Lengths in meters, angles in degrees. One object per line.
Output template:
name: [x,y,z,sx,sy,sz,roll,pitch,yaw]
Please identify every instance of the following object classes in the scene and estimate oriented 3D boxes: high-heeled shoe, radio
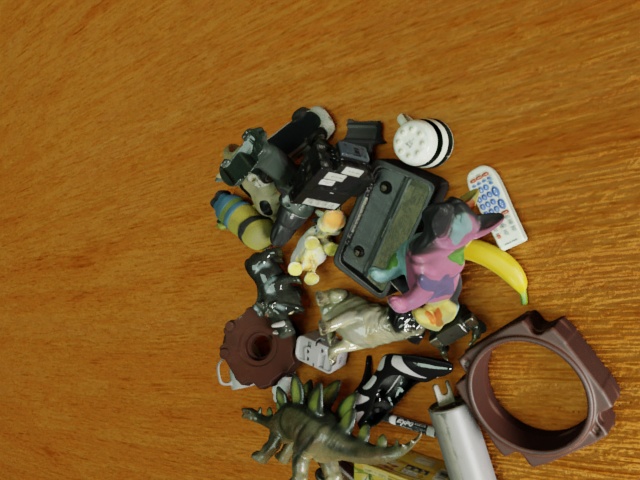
high-heeled shoe: [0.140,0.279,0.963,0.249,0.086,0.145,-17,65,56]
radio: [0.120,-0.026,0.956,0.131,0.073,0.229,33,113,27]

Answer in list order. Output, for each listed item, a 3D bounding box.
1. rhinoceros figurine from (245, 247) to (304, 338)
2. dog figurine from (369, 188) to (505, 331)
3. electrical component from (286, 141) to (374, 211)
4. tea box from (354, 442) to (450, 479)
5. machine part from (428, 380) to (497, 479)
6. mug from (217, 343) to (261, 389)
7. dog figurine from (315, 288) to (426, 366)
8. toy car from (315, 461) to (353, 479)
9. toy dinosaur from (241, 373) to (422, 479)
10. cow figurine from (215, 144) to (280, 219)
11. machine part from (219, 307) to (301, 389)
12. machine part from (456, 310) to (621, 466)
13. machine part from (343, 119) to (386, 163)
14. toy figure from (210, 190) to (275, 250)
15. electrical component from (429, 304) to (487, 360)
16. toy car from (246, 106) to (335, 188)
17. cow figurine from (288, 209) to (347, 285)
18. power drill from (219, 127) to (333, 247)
rhinoceros figurine: [-0.091,0.106,1.097,0.073,0.112,0.190,103,143,-67]
dog figurine: [0.199,0.027,0.842,0.219,0.191,0.109,-47,37,20]
electrical component: [0.023,-0.110,0.913,0.134,0.115,0.058,-42,52,42]
tea box: [0.157,0.438,0.984,0.170,0.098,0.068,4,98,37]
machine part: [0.247,0.360,0.920,0.079,0.079,0.243,-22,84,36]
mug: [-0.179,0.276,1.204,0.081,0.109,0.107,137,124,-66]
dog figurine: [0.096,0.136,1.004,0.191,0.172,0.121,-14,130,3]
toy car: [0.065,0.499,1.088,0.202,0.053,0.089,34,118,26]
toy dinosaur: [-0.005,0.363,1.012,0.472,0.105,0.198,2,81,46]
cow figurine: [-0.138,-0.127,1.128,0.127,0.085,0.195,-47,70,24]
machine part: [-0.124,0.224,1.137,0.179,0.056,0.179,-3,76,11]
machine part: [0.331,0.229,0.834,0.201,0.087,0.201,-42,72,31]
machine part: [0.076,-0.152,0.994,0.084,0.039,0.138,11,102,29]
toy figure: [-0.168,-0.041,1.154,0.180,0.089,0.082,37,125,23]
electrical component: [0.229,0.154,0.907,0.102,0.078,0.045,-40,96,27]
toy car: [-0.064,-0.180,1.037,0.202,0.056,0.073,-38,71,3]
cow figurine: [0.000,-0.003,1.048,0.068,0.098,0.167,27,115,-14]
power drill: [-0.078,-0.098,0.980,0.232,0.207,0.086,-52,41,14]
